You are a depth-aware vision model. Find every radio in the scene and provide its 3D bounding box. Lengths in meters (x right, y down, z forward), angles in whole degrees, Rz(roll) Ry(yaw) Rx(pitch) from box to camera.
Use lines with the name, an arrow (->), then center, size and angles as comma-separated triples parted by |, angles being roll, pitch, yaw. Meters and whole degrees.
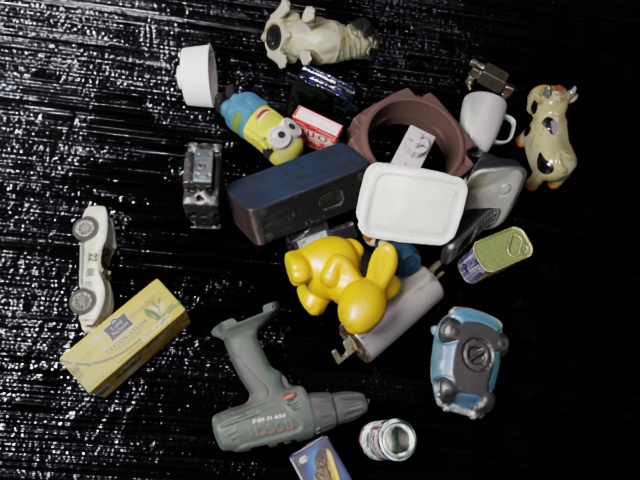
radio -> -0.031, -0.079, 0.890 | 0.230, 0.073, 0.131 | -24, 33, -15

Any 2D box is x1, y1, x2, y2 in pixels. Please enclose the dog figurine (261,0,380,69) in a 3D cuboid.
dog figurine -> 0.003, -0.390, 1.053 | 0.190, 0.121, 0.173 | -13, 36, -44

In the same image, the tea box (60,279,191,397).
tea box -> -0.279, 0.145, 0.791 | 0.068, 0.098, 0.169 | 44, 68, 8

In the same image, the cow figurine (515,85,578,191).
cow figurine -> 0.429, -0.203, 1.006 | 0.085, 0.127, 0.195 | 1, 72, -11

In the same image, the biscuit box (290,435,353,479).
biscuit box -> 0.033, 0.383, 0.763 | 0.063, 0.059, 0.203 | -28, 76, -17

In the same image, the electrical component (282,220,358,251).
electrical component -> -0.002, -0.003, 0.895 | 0.119, 0.048, 0.074 | -25, 111, -14

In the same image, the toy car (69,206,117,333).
toy car -> -0.347, 0.046, 0.832 | 0.056, 0.073, 0.202 | -4, 70, -9

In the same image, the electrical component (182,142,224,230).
electrical component -> -0.188, -0.091, 0.874 | 0.058, 0.134, 0.115 | 0, 71, -8

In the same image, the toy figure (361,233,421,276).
toy figure -> 0.109, 0.002, 0.901 | 0.058, 0.064, 0.155 | -36, 40, -5

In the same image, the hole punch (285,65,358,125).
hole punch -> 0.010, -0.263, 0.982 | 0.142, 0.115, 0.092 | 29, 60, 3

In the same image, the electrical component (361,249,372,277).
electrical component -> 0.065, 0.046, 0.917 | 0.094, 0.021, 0.063 | 35, 69, 5

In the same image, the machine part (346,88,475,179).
machine part -> 0.160, -0.161, 0.975 | 0.201, 0.087, 0.201 | -32, 76, -19

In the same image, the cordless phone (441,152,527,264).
cordless phone -> 0.259, -0.051, 0.902 | 0.089, 0.146, 0.184 | 33, 51, 21

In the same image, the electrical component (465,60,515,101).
electrical component -> 0.342, -0.319, 1.085 | 0.102, 0.045, 0.078 | 26, 40, 0

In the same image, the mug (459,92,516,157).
mug -> 0.314, -0.210, 1.025 | 0.109, 0.081, 0.107 | 21, 79, -8

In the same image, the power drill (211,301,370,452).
power drill -> -0.062, 0.202, 0.816 | 0.232, 0.086, 0.207 | -19, 80, -11

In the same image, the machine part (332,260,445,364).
machine part -> 0.116, 0.116, 0.868 | 0.243, 0.079, 0.079 | -38, 79, -19

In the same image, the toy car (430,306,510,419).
toy car -> 0.220, 0.191, 0.839 | 0.109, 0.103, 0.161 | 15, 73, -8

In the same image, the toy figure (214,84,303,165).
toy figure -> -0.106, -0.203, 0.959 | 0.180, 0.089, 0.082 | 36, 83, 16

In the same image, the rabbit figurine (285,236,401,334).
rabbit figurine -> 0.049, 0.075, 0.817 | 0.162, 0.121, 0.173 | -20, 35, -14
